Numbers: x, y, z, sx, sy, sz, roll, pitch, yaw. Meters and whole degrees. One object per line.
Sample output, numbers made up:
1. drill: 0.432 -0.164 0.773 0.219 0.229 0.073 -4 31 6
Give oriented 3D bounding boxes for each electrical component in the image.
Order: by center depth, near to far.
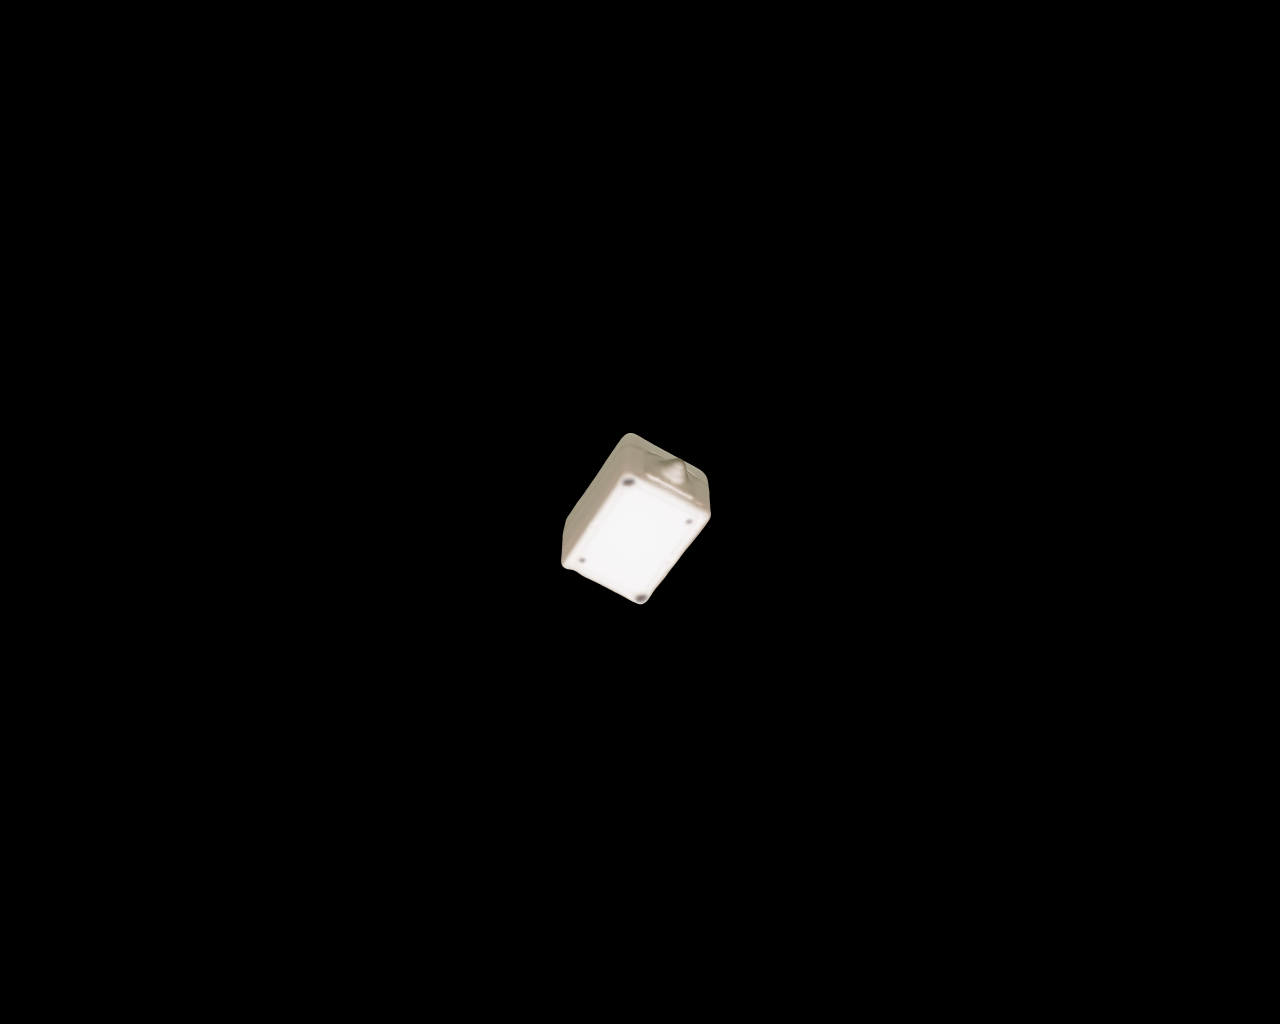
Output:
1. electrical component: 0.001 -0.003 0.650 0.062 0.096 0.061 28 28 -16
